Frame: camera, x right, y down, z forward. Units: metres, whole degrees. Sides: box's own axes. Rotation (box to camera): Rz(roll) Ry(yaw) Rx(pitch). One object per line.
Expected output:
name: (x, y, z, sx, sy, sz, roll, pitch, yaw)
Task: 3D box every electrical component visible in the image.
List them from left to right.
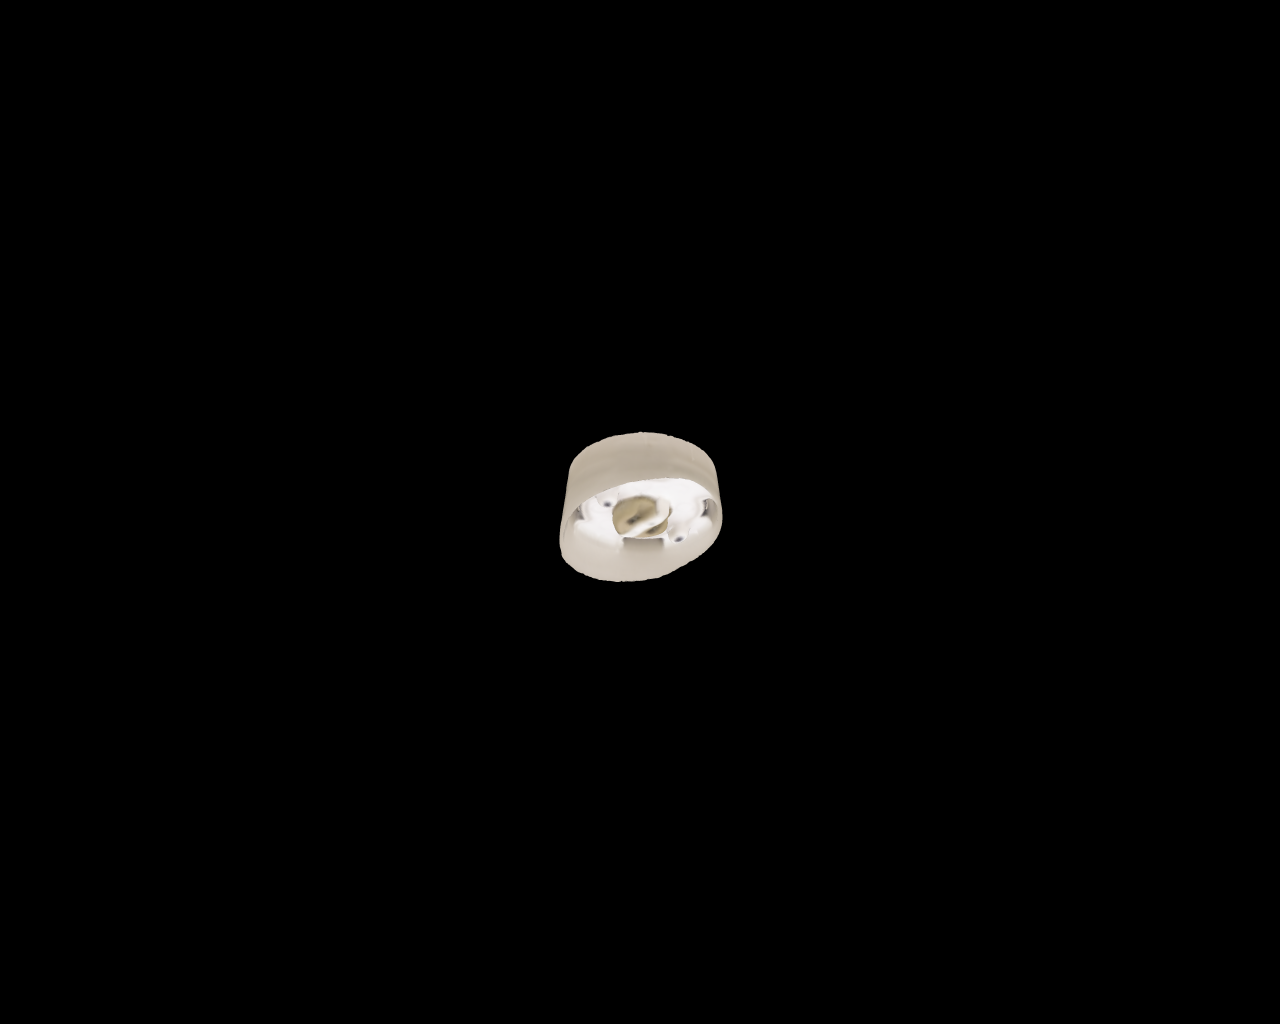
electrical component: (0.001, -0.003, 0.650, 0.099, 0.064, 0.099, 0, -30, 0)
